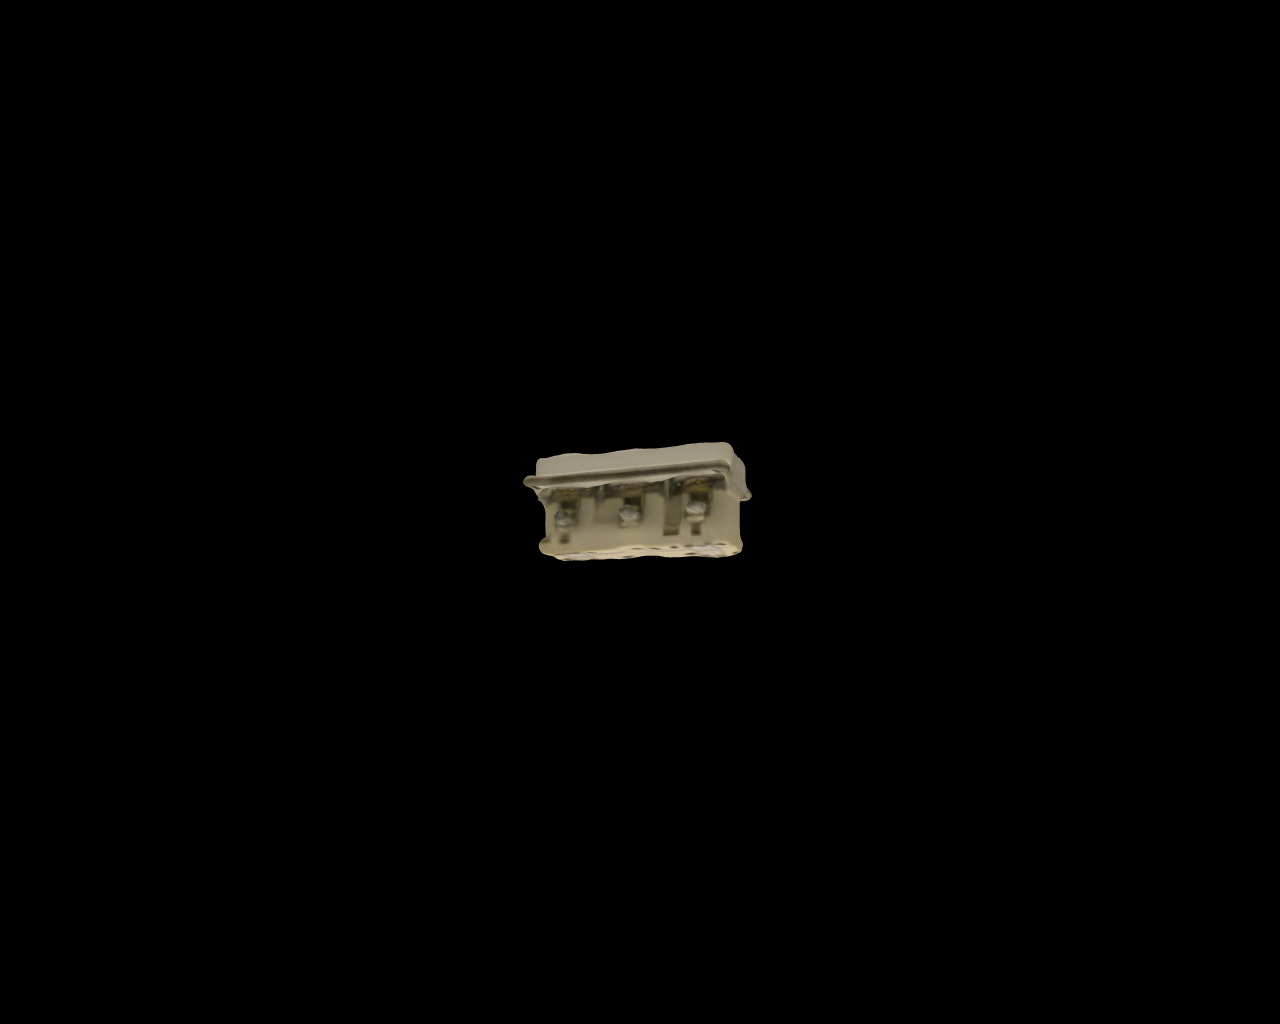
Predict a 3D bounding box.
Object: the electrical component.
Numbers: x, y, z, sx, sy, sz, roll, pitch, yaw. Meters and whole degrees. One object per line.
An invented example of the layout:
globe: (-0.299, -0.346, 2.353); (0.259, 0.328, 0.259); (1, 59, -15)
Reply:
electrical component: (0.001, -0.003, 0.650); (0.121, 0.063, 0.078); (-3, -11, 16)
